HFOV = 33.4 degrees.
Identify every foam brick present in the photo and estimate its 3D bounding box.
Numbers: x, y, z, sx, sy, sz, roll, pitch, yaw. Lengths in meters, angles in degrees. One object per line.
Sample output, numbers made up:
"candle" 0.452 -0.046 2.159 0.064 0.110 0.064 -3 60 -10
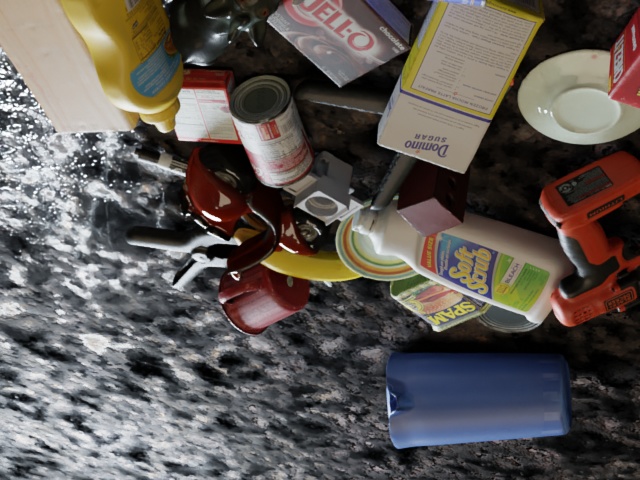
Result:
"foam brick" 0.121 -0.054 1.131 0.051 0.078 0.053 -18 136 38

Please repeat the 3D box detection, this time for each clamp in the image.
"clamp" -0.155 0.005 1.330 0.172 0.039 0.120 -20 141 31
"clamp" 0.089 -0.130 1.051 0.210 0.036 0.164 -28 117 30

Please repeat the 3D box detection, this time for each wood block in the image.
"wood block" -0.241 -0.203 1.007 0.090 0.090 0.206 -1 144 17

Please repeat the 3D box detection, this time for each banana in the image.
"banana" -0.006 0.018 1.286 0.197 0.037 0.070 2 117 -7

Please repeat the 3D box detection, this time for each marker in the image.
"marker" -0.154 -0.082 1.221 0.121 0.020 0.020 19 145 -12

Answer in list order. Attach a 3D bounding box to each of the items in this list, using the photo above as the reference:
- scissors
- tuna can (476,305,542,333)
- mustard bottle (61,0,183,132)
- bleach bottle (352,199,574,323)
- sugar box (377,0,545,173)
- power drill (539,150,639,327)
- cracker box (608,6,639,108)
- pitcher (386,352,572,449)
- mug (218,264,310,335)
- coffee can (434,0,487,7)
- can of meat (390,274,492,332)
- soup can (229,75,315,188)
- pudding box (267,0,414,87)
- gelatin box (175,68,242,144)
"scissors" -0.017 -0.004 1.297 0.096 0.016 0.201 -21 135 37
"tuna can" 0.237 0.079 1.328 0.086 0.033 0.086 8 146 5
"mustard bottle" -0.170 -0.176 0.978 0.058 0.096 0.191 8 140 25
"bleach bottle" 0.154 0.015 1.210 0.250 0.068 0.103 16 126 -12
"sugar box" 0.125 -0.152 0.975 0.093 0.048 0.176 19 130 -7
"power drill" 0.320 -0.003 1.133 0.184 0.057 0.187 -27 130 2
"cracker box" 0.361 -0.183 0.882 0.164 0.072 0.214 17 146 -6
"pitcher" 0.218 0.214 1.461 0.243 0.149 0.145 -4 128 16
"mug" -0.075 0.063 1.336 0.082 0.093 0.117 -27 161 36
"coffee can" 0.069 -0.244 0.848 0.140 0.102 0.103 7 146 5
"can of meat" 0.148 0.058 1.305 0.083 0.057 0.102 35 139 -27
"soup can" -0.049 -0.112 1.103 0.068 0.068 0.102 0 144 16
"pudding box" 0.017 -0.202 0.979 0.090 0.039 0.113 -23 134 39
"gelatin box" -0.121 -0.141 1.116 0.073 0.030 0.089 4 145 13
